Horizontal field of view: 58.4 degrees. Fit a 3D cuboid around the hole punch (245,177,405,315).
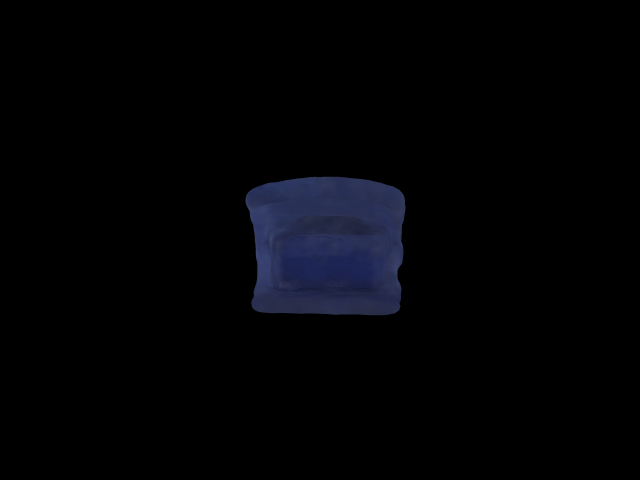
[{"bbox_3d":[0.004,0.001,0.400,0.108,0.091,0.101,0,7,4],"label":"hole punch"}]
